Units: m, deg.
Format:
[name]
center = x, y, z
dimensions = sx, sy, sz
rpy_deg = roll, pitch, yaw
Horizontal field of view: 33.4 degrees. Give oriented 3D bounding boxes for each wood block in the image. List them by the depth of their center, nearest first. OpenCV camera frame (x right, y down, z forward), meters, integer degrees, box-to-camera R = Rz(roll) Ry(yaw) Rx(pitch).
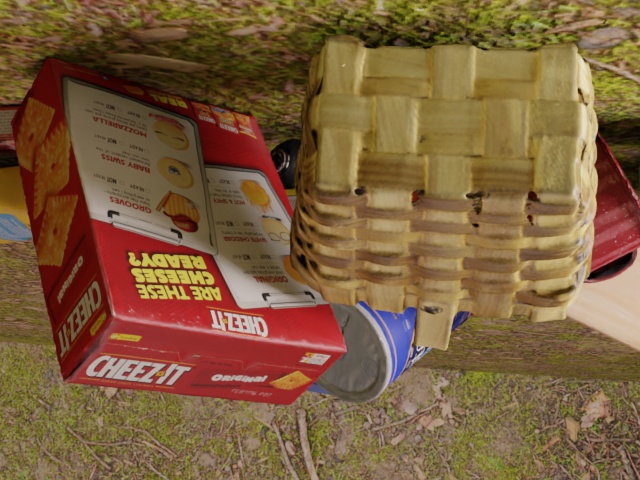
[wood block]
center = 0.260, 0.043, 0.861
dimensions = 0.206, 0.090, 0.091
rpy_deg = 26, -177, -12

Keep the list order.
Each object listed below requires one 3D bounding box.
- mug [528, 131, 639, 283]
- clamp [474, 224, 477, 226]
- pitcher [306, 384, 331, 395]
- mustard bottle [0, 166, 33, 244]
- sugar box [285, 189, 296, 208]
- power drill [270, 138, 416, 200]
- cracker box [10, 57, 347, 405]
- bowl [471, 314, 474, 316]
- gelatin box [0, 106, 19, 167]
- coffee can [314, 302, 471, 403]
[mug]
center = 0.185, -0.011, 0.756
dimensions = 0.081, 0.093, 0.117
rpy_deg = -29, 131, 13
[clamp]
center = 0.132, -0.004, 0.992
dimensions = 0.210, 0.036, 0.164
rpy_deg = 7, -175, 15
[pitcher]
center = -0.037, 0.096, 1.329
dimensions = 0.243, 0.145, 0.149
rpy_deg = 7, -172, 15
[mustard bottle]
center = -0.215, -0.028, 0.821
dimensions = 0.192, 0.058, 0.096
rpy_deg = -4, 168, 18
[sugar box]
center = -0.068, 0.013, 0.805
dimensions = 0.177, 0.093, 0.048
rpy_deg = -3, 147, 44
[power drill]
center = -0.020, -0.036, 0.884
dimensions = 0.188, 0.057, 0.184
rpy_deg = -6, 165, 43
[cracker box]
center = -0.095, -0.005, 0.674
dimensions = 0.163, 0.214, 0.072
rpy_deg = 12, 132, -37
[bowl]
center = 0.144, 0.056, 1.187
dimensions = 0.162, 0.055, 0.162
rpy_deg = -14, 163, -4
[gelatin box]
center = -0.232, -0.077, 0.815
dimensions = 0.089, 0.030, 0.073
rpy_deg = 0, 169, 18
[coffee can]
center = 0.056, 0.063, 0.928
dimensions = 0.103, 0.103, 0.140
rpy_deg = -7, -162, 44
